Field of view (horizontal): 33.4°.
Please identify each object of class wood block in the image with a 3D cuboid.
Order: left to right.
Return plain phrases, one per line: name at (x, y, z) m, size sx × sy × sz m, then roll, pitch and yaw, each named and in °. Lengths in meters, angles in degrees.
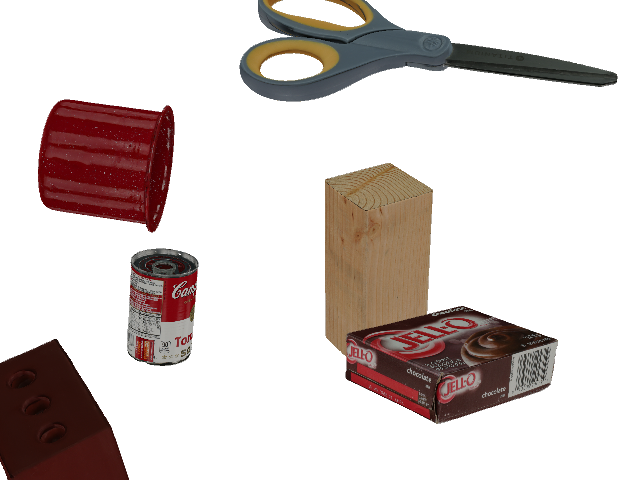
wood block at (0.063, 0.030, 1.207) m, size 0.090 × 0.206 × 0.090 m, roll -16°, pitch 32°, yaw -26°

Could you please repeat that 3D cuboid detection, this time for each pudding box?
pudding box at (0.086, 0.079, 0.708) m, size 0.113 × 0.039 × 0.090 m, roll -7°, pitch 18°, yaw -38°

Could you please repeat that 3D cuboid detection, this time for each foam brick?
foam brick at (-0.139, 0.100, 0.543) m, size 0.053 × 0.051 × 0.078 m, roll -24°, pitch 42°, yaw -22°

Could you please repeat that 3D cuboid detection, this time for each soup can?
soup can at (-0.162, 0.068, 1.086) m, size 0.068 × 0.102 × 0.068 m, roll 6°, pitch 21°, yaw -2°

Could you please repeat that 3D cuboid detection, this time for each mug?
mug at (-0.154, -0.061, 0.787) m, size 0.081 × 0.093 × 0.117 m, roll 8°, pitch 17°, yaw 0°

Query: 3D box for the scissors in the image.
scissors at (0.043, -0.090, 0.565) m, size 0.202 × 0.096 × 0.016 m, roll 25°, pitch -32°, yaw 23°
